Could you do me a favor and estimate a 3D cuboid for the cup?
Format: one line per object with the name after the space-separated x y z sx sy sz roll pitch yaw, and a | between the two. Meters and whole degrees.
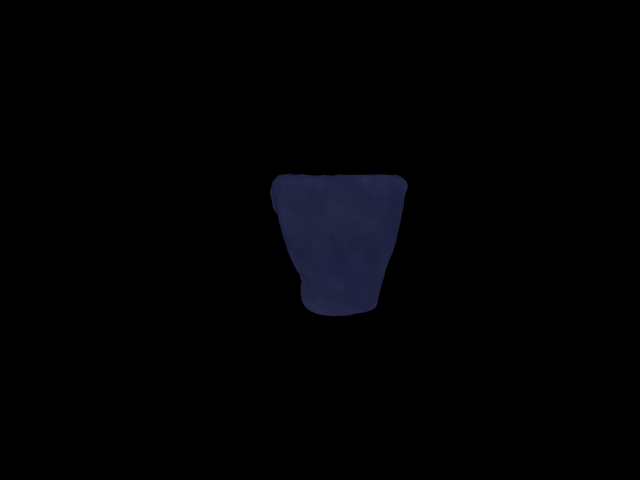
0.004 0.001 0.400 0.092 0.095 0.117 -6 9 -42 | cup
